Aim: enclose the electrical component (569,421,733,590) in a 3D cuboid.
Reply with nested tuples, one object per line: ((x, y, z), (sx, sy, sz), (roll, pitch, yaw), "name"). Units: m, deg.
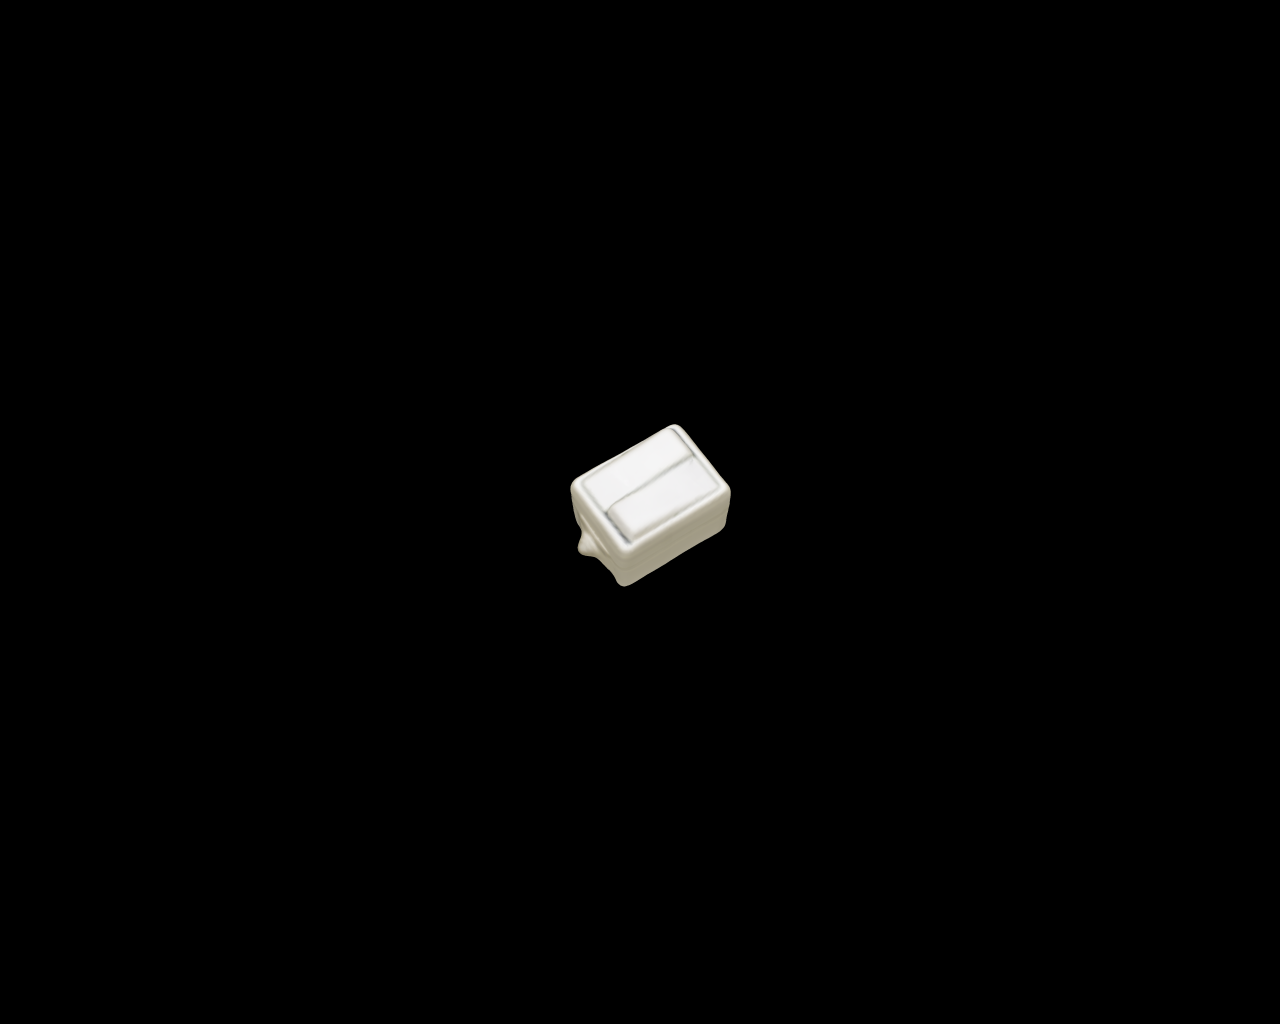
((0.001, -0.003, 0.650), (0.096, 0.062, 0.061), (-30, -23, -14), "electrical component")
